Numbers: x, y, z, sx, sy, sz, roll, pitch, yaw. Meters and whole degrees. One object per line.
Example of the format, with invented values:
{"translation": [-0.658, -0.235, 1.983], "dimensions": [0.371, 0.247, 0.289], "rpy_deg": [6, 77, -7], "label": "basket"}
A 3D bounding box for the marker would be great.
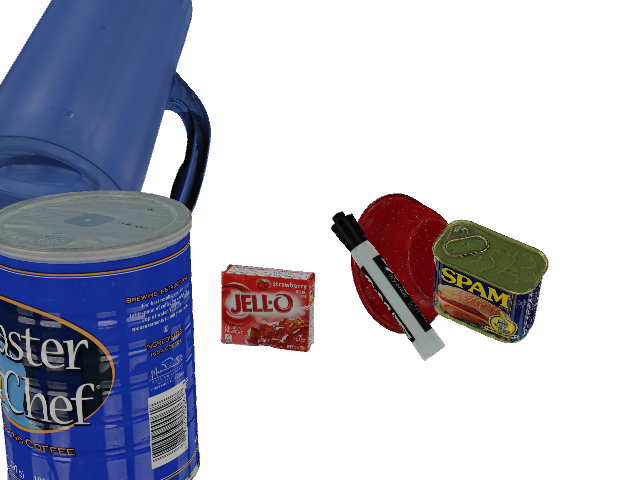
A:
{"translation": [0.046, 0.030, 0.755], "dimensions": [0.020, 0.121, 0.020], "rpy_deg": [-34, -10, -7], "label": "marker"}

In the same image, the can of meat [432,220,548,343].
{"translation": [0.154, 0.040, 0.989], "dimensions": [0.102, 0.084, 0.057], "rpy_deg": [24, 54, 23], "label": "can of meat"}

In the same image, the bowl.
{"translation": [0.110, 0.024, 1.201], "dimensions": [0.161, 0.162, 0.055], "rpy_deg": [0, -6, -42], "label": "bowl"}

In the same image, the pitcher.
{"translation": [-0.170, -0.114, 0.838], "dimensions": [0.145, 0.242, 0.149], "rpy_deg": [-6, -41, 23], "label": "pitcher"}

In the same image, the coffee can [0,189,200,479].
{"translation": [-0.115, 0.054, 0.551], "dimensions": [0.103, 0.140, 0.103], "rpy_deg": [0, 18, 0], "label": "coffee can"}

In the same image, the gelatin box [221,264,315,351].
{"translation": [-0.051, 0.065, 1.026], "dimensions": [0.089, 0.073, 0.030], "rpy_deg": [5, 17, 11], "label": "gelatin box"}
